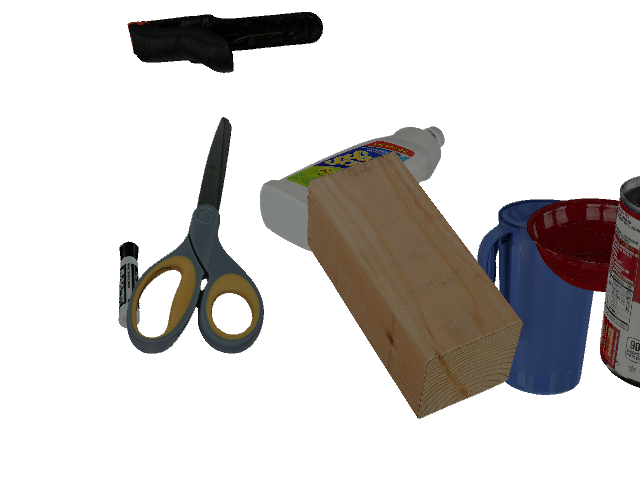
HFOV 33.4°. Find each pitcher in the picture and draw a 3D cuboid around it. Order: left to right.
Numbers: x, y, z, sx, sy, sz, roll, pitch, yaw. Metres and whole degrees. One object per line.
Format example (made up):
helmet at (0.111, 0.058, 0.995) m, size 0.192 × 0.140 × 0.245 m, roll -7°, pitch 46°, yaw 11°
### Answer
pitcher at (0.285, 0.076, 1.397) m, size 0.149 × 0.243 × 0.144 m, roll 6°, pitch 20°, yaw 16°

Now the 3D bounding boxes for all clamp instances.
clamp at (-0.085, -0.165, 0.866) m, size 0.120 × 0.039 × 0.172 m, roll -18°, pitch 25°, yaw -40°

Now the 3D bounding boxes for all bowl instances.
bowl at (0.304, 0.010, 1.161) m, size 0.162 × 0.055 × 0.162 m, roll -2°, pitch 27°, yaw 1°

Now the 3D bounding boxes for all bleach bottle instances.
bleach bottle at (0.051, -0.076, 1.248) m, size 0.103 × 0.068 × 0.250 m, roll 28°, pitch 45°, yaw 33°

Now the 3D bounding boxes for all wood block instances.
wood block at (0.073, 0.034, 0.910) m, size 0.090 × 0.206 × 0.091 m, roll -20°, pitch -36°, yaw -17°

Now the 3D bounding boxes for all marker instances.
marker at (-0.182, 0.039, 1.017) m, size 0.020 × 0.020 × 0.121 m, roll 0°, pitch 34°, yaw -10°

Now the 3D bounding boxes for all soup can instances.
soup can at (0.190, 0.023, 0.575) m, size 0.068 × 0.102 × 0.068 m, roll 0°, pitch 25°, yaw 0°

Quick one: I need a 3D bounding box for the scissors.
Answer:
scissors at (-0.063, -0.001, 0.725) m, size 0.096 × 0.201 × 0.016 m, roll 20°, pitch -36°, yaw 7°
